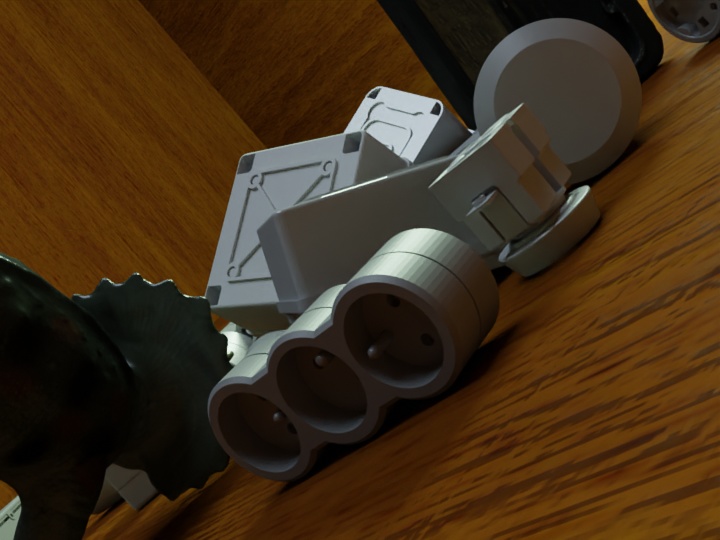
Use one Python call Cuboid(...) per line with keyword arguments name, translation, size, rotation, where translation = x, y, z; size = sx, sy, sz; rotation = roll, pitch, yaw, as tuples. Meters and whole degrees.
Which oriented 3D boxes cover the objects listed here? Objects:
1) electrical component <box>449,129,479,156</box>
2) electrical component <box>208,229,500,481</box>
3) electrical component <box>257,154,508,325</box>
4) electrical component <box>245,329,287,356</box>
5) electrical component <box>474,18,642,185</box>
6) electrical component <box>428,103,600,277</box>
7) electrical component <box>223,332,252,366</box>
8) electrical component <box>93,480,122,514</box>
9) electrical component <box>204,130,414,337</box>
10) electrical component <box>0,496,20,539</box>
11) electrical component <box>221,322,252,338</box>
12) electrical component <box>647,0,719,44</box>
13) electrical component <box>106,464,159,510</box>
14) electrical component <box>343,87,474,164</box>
Cuboid(name="electrical component", translation=(0.092, -0.069, 0.638), size=(0.100, 0.048, 0.100), rotation=(-41, 5, -4))
Cuboid(name="electrical component", translation=(0.002, 0.029, 0.434), size=(0.138, 0.052, 0.073), rotation=(-38, 5, 40))
Cuboid(name="electrical component", translation=(0.010, -0.015, 0.527), size=(0.109, 0.056, 0.109), rotation=(-18, 1, -10))
Cuboid(name="electrical component", translation=(-0.037, 0.054, 0.569), size=(0.045, 0.045, 0.055), rotation=(-42, 5, -13))
Cuboid(name="electrical component", translation=(0.098, -0.083, 0.539), size=(0.080, 0.080, 0.051), rotation=(-40, -1, 12))
Cuboid(name="electrical component", translation=(0.066, -0.031, 0.448), size=(0.048, 0.055, 0.066), rotation=(-37, 6, 38))
Cuboid(name="electrical component", translation=(-0.099, 0.079, 0.787), size=(0.055, 0.055, 0.047), rotation=(-40, 8, 17))
Cuboid(name="electrical component", translation=(-0.198, 0.161, 0.874), size=(0.081, 0.043, 0.043), rotation=(-38, 5, 30))
Cuboid(name="electrical component", translation=(-0.030, -0.019, 0.646), size=(0.109, 0.056, 0.108), rotation=(-6, 64, 40))
Cuboid(name="electrical component", translation=(-0.236, 0.198, 0.727), size=(0.061, 0.061, 0.096), rotation=(-40, 5, 9))
Cuboid(name="electrical component", translation=(-0.081, 0.055, 0.859), size=(0.138, 0.052, 0.073), rotation=(-36, 7, 43))
Cuboid(name="electrical component", translation=(0.205, -0.170, 0.634), size=(0.047, 0.055, 0.055), rotation=(-39, 3, -21))
Cuboid(name="electrical component", translation=(-0.162, 0.119, 0.766), size=(0.047, 0.076, 0.065), rotation=(-41, 5, 3))
Cuboid(name="electrical component", translation=(0.021, -0.056, 0.710), size=(0.078, 0.057, 0.113), rotation=(24, 81, 47))
